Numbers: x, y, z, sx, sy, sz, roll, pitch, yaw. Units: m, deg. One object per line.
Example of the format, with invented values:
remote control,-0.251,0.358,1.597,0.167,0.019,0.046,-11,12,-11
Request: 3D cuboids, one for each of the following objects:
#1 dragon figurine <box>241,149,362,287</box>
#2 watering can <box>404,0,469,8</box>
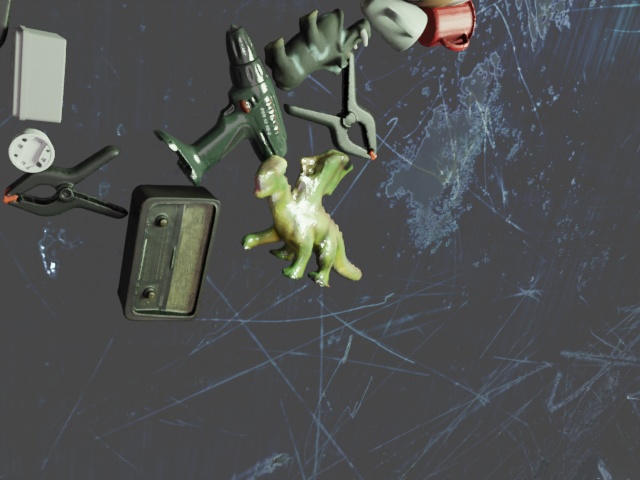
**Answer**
dragon figurine,0.003,-0.049,0.975,0.408,0.123,0.241,15,102,-52
watering can,0.146,-0.502,0.853,0.349,0.103,0.225,-8,87,-21
